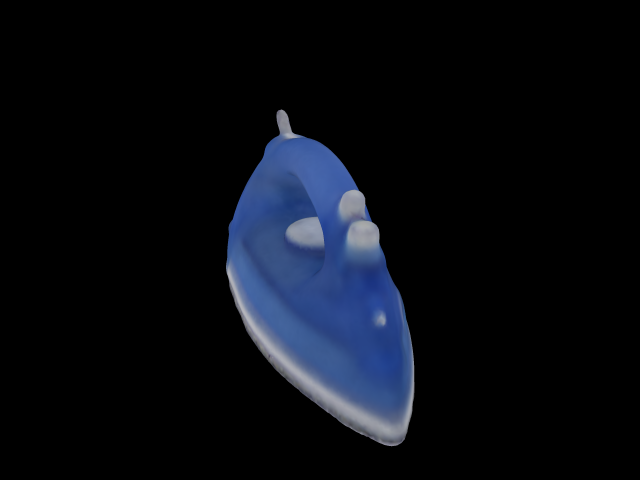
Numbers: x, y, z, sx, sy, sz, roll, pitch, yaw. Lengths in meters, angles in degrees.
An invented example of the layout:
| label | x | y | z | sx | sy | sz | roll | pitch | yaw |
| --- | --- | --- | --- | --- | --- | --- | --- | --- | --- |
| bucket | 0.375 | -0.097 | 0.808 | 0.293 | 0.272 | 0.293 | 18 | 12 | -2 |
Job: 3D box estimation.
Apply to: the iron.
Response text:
| label | x | y | z | sx | sy | sz | roll | pitch | yaw |
| --- | --- | --- | --- | --- | --- | --- | --- | --- | --- |
| iron | 0.004 | 0.001 | 0.400 | 0.119 | 0.141 | 0.257 | -8 | 26 | -17 |
